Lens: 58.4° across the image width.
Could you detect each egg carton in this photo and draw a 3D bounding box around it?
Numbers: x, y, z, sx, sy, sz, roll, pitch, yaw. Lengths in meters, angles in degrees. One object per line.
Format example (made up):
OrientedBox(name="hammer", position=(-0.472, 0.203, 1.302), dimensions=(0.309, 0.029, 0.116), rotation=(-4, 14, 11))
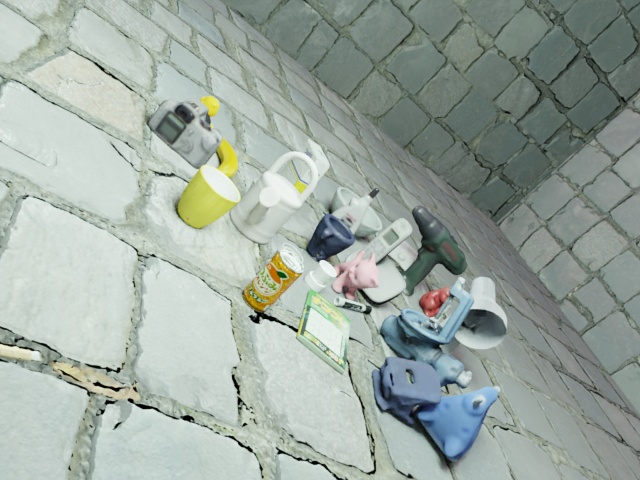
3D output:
OrientedBox(name="egg carton", position=(0.229, 0.048, 1.636), dimensions=(0.150, 0.069, 0.107), rotation=(46, 20, 4))

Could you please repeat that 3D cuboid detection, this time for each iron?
OrientedBox(name="iron", position=(0.291, 0.328, 1.111), dimensions=(0.118, 0.141, 0.259), rotation=(53, 22, 22))

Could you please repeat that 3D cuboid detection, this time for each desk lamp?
OrientedBox(name="desk lamp", position=(0.337, 0.190, 1.358), dimensions=(0.118, 0.213, 0.203), rotation=(40, 21, -11))

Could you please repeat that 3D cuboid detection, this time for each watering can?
OrientedBox(name="watering can", position=(-0.082, -0.088, 1.136), dimensions=(0.101, 0.193, 0.172), rotation=(36, 22, -21))

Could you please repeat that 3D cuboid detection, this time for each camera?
OrientedBox(name="camera", position=(-0.266, -0.244, 1.226), dimensions=(0.143, 0.100, 0.137), rotation=(42, 20, -5))

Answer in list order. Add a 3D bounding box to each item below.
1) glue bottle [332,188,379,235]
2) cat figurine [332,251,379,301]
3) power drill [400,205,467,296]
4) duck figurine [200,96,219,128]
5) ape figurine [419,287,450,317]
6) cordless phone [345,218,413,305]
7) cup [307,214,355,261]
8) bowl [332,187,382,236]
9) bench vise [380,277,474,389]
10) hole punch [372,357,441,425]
OrientedBox(name="glue bottle", position=(0.087, -0.070, 1.448), dimensions=(0.078, 0.173, 0.037), rotation=(38, 21, -16))
OrientedBox(name="cat figurine", position=(0.086, 0.071, 1.256), dimensions=(0.067, 0.117, 0.127), rotation=(36, 22, -20))
OrientedBox(name="power drill", position=(0.271, 0.042, 1.528), dimensions=(0.230, 0.208, 0.075), rotation=(36, 22, -20))
OrientedBox(name="duck figurine", position=(-0.269, -0.294, 1.338), dimensions=(0.078, 0.086, 0.104), rotation=(26, 27, -41))
OrientedBox(name="ape figurine", position=(0.320, 0.163, 1.553), dimensions=(0.078, 0.092, 0.076), rotation=(31, 24, -31))
OrientedBox(name="cordless phone", position=(0.162, 0.050, 1.342), dimensions=(0.147, 0.185, 0.094), rotation=(52, 22, 21))
OrientedBox(name="cup", position=(0.012, 0.005, 1.276), dimensions=(0.091, 0.095, 0.118), rotation=(48, 21, 11))
OrientedBox(name="bowl", position=(0.088, -0.065, 1.582), dimensions=(0.168, 0.074, 0.167), rotation=(38, 21, -17))
OrientedBox(name="bench vise", position=(0.258, 0.196, 1.192), dimensions=(0.207, 0.219, 0.122), rotation=(47, 20, 7))
OrientedBox(name="hole punch", position=(0.159, 0.267, 1.053), dimensions=(0.101, 0.091, 0.108), rotation=(37, 22, -19))
